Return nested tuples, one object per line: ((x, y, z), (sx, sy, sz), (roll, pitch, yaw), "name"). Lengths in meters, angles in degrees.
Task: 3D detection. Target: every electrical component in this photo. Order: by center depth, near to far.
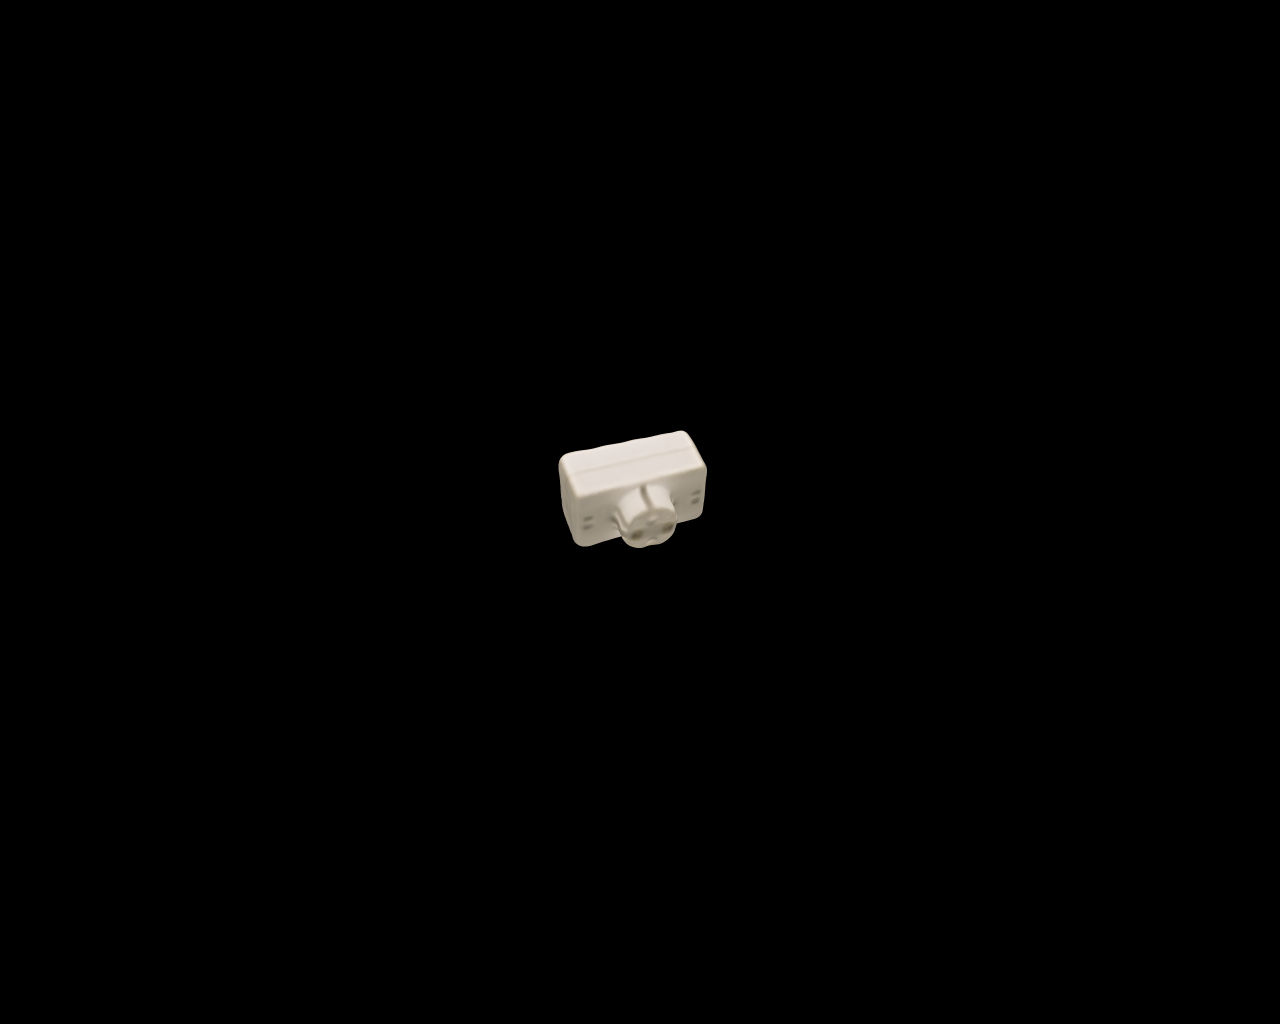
((0.001, -0.003, 0.650), (0.083, 0.047, 0.076), (-13, 47, -12), "electrical component")
